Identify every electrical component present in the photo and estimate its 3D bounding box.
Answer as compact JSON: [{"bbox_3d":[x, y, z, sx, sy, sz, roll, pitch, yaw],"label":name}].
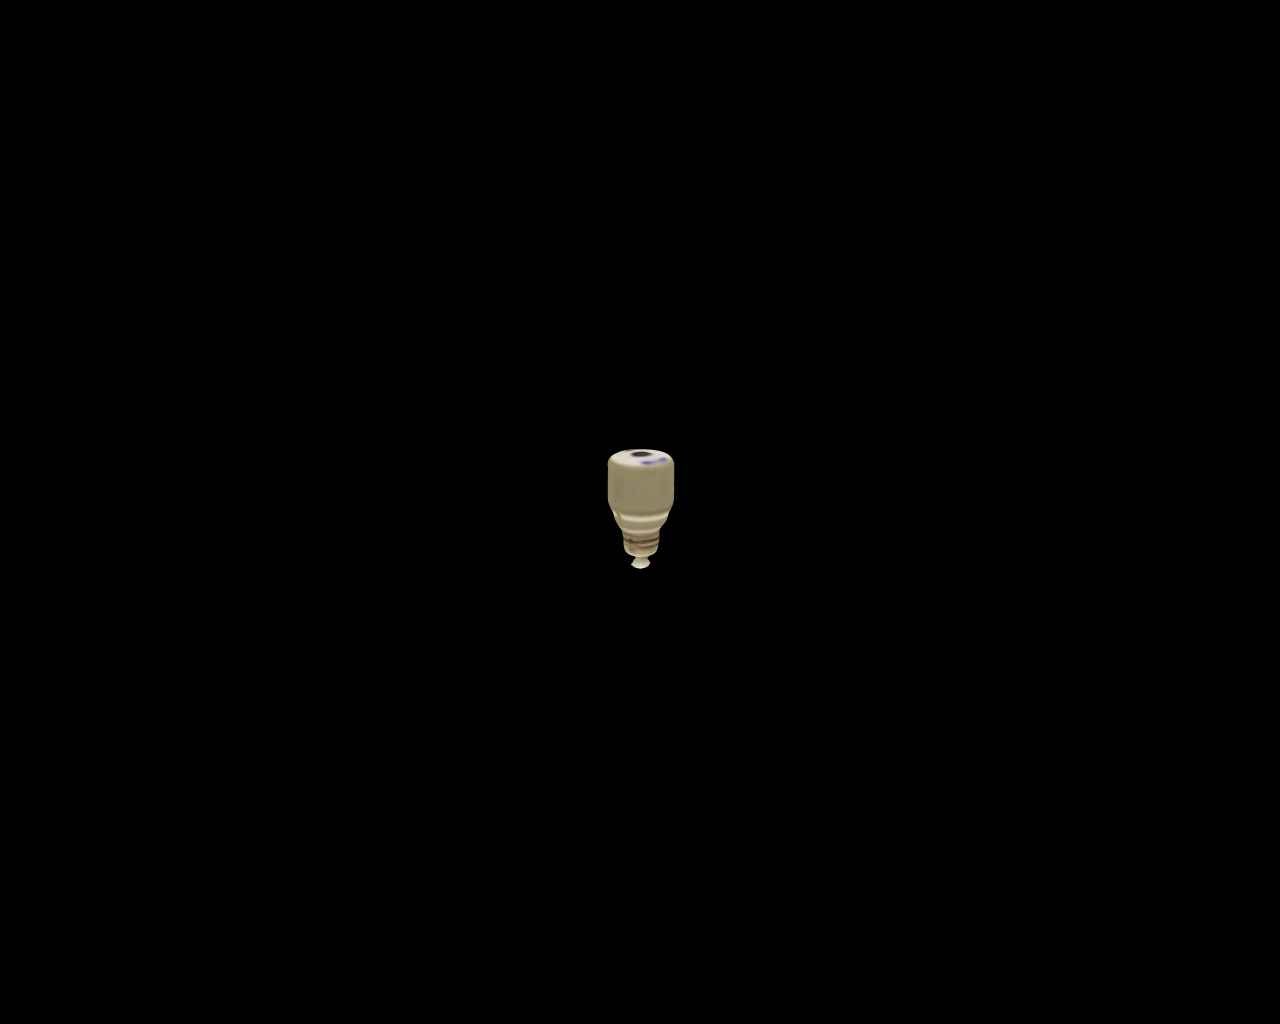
[{"bbox_3d":[0.001,-0.003,0.650,0.040,0.078,0.040,0,18,0],"label":"electrical component"}]
